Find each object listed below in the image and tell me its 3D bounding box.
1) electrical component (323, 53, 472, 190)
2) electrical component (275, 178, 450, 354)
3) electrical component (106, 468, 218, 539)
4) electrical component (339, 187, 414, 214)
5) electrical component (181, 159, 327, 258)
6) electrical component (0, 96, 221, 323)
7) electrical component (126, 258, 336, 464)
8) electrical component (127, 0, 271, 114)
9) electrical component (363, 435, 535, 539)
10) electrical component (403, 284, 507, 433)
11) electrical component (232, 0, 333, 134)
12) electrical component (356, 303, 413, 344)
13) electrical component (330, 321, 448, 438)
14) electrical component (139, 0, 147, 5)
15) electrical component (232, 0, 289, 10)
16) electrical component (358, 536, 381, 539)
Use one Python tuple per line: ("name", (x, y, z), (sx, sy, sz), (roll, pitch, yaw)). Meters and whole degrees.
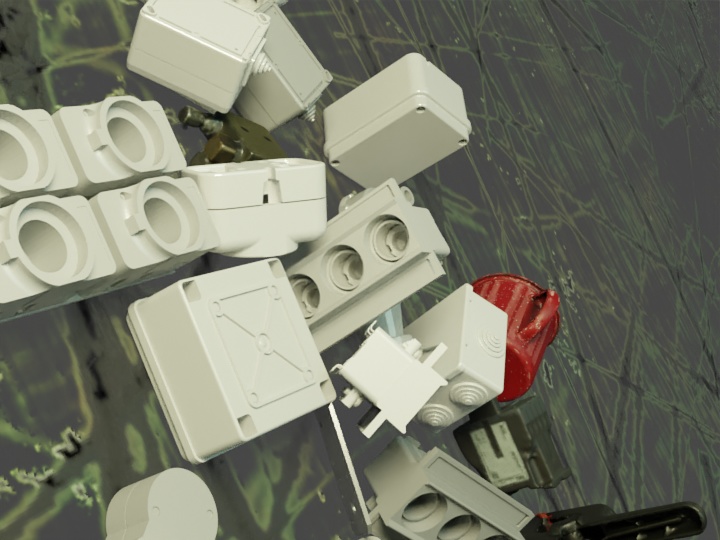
("electrical component", (0.031, -0.123, 0.930), (0.078, 0.113, 0.057), (30, 43, -41))
("electrical component", (0.000, 0.000, 0.786), (0.063, 0.121, 0.078), (2, 58, -63))
("electrical component", (-0.107, 0.166, 0.572), (0.052, 0.074, 0.138), (45, 37, -27))
("electrical component", (0.016, -0.050, 0.905), (0.048, 0.062, 0.048), (33, 44, -39))
("electrical component", (-0.072, -0.043, 0.743), (0.095, 0.054, 0.059), (-9, 104, -31))
("electrical component", (-0.173, -0.039, 0.632), (0.186, 0.060, 0.105), (-20, 85, -57))
("electrical component", (-0.082, 0.056, 0.700), (0.109, 0.056, 0.108), (-16, 82, -57))
("electrical component", (-0.111, -0.158, 0.775), (0.096, 0.061, 0.061), (25, 44, -5))
("electrical component", (0.062, 0.178, 0.804), (0.121, 0.078, 0.063), (38, 10, -35))
("electrical component", (0.073, 0.074, 0.869), (0.048, 0.100, 0.099), (32, 43, -21))
("electrical component", (-0.073, -0.152, 0.851), (0.096, 0.061, 0.061), (52, 35, -15))
("electrical component", (0.018, 0.053, 0.853), (0.045, 0.045, 0.055), (-1, 69, -55))
("electrical component", (0.017, 0.076, 0.764), (0.063, 0.078, 0.121), (42, -6, 2))
("electrical component", (-0.161, -0.251, 0.807), (0.100, 0.048, 0.099), (31, 45, -40))
("electrical component", (-0.081, -0.244, 0.920), (0.043, 0.043, 0.081), (58, 33, -9))
("electrical component", (0.013, 0.216, 0.734), (0.055, 0.045, 0.045), (51, 35, -19))
